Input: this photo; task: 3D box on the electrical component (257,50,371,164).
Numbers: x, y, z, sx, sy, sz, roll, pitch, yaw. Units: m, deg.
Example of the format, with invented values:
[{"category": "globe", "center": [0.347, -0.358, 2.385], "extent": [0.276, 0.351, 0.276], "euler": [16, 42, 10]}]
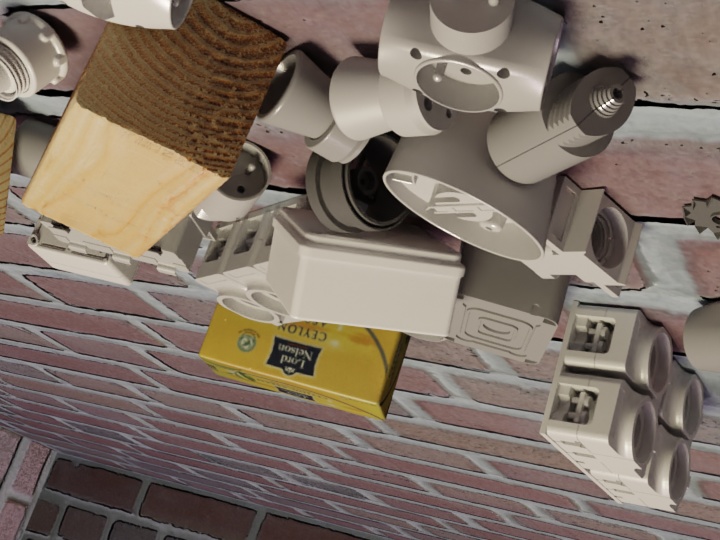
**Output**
[{"category": "electrical component", "center": [-0.023, -0.090, 0.599], "extent": [0.055, 0.045, 0.045], "euler": [28, 159, -25]}]

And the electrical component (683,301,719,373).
[{"category": "electrical component", "center": [0.272, 0.053, 0.723], "extent": [0.079, 0.043, 0.077], "euler": [32, 157, -33]}]

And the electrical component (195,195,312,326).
[{"category": "electrical component", "center": [-0.054, -0.001, 0.847], "extent": [0.089, 0.061, 0.150], "euler": [29, 158, -28]}]

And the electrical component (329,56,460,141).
[{"category": "electrical component", "center": [0.019, -0.091, 0.557], "extent": [0.055, 0.045, 0.045], "euler": [2, 155, 39]}]

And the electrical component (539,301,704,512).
[{"category": "electrical component", "center": [0.215, 0.113, 0.847], "extent": [0.060, 0.105, 0.186], "euler": [5, 157, 35]}]

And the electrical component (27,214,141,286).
[{"category": "electrical component", "center": [-0.224, -0.027, 0.930], "extent": [0.096, 0.061, 0.061], "euler": [12, 160, 17]}]

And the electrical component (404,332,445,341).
[{"category": "electrical component", "center": [0.049, 0.021, 0.840], "extent": [0.077, 0.044, 0.079], "euler": [11, 160, 21]}]

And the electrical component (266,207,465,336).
[{"category": "electrical component", "center": [0.000, 0.000, 0.716], "extent": [0.109, 0.056, 0.109], "euler": [8, -169, -16]}]

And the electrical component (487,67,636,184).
[{"category": "electrical component", "center": [0.102, -0.074, 0.530], "extent": [0.043, 0.043, 0.081], "euler": [25, 160, -18]}]

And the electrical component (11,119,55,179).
[{"category": "electrical component", "center": [-0.213, -0.081, 0.800], "extent": [0.081, 0.043, 0.043], "euler": [17, 161, 6]}]

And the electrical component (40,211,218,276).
[{"category": "electrical component", "center": [-0.183, -0.042, 0.849], "extent": [0.121, 0.063, 0.078], "euler": [13, 160, 15]}]

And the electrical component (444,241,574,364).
[{"category": "electrical component", "center": [0.103, 0.017, 0.758], "extent": [0.078, 0.057, 0.113], "euler": [16, 161, 7]}]

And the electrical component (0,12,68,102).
[{"category": "electrical component", "center": [-0.210, -0.122, 0.645], "extent": [0.048, 0.062, 0.048], "euler": [23, 139, 21]}]

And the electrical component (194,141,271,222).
[{"category": "electrical component", "center": [-0.093, -0.057, 0.754], "extent": [0.043, 0.043, 0.081], "euler": [23, 161, -12]}]

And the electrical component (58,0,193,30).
[{"category": "electrical component", "center": [-0.120, -0.155, 0.508], "extent": [0.077, 0.043, 0.079], "euler": [18, 161, 2]}]

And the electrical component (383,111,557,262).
[{"category": "electrical component", "center": [0.063, -0.047, 0.608], "extent": [0.099, 0.064, 0.099], "euler": [16, 161, 6]}]

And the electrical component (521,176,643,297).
[{"category": "electrical component", "center": [0.130, -0.019, 0.659], "extent": [0.081, 0.042, 0.064], "euler": [34, 159, -36]}]

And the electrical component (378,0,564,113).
[{"category": "electrical component", "center": [0.050, -0.109, 0.479], "extent": [0.077, 0.044, 0.079], "euler": [15, 160, 10]}]
